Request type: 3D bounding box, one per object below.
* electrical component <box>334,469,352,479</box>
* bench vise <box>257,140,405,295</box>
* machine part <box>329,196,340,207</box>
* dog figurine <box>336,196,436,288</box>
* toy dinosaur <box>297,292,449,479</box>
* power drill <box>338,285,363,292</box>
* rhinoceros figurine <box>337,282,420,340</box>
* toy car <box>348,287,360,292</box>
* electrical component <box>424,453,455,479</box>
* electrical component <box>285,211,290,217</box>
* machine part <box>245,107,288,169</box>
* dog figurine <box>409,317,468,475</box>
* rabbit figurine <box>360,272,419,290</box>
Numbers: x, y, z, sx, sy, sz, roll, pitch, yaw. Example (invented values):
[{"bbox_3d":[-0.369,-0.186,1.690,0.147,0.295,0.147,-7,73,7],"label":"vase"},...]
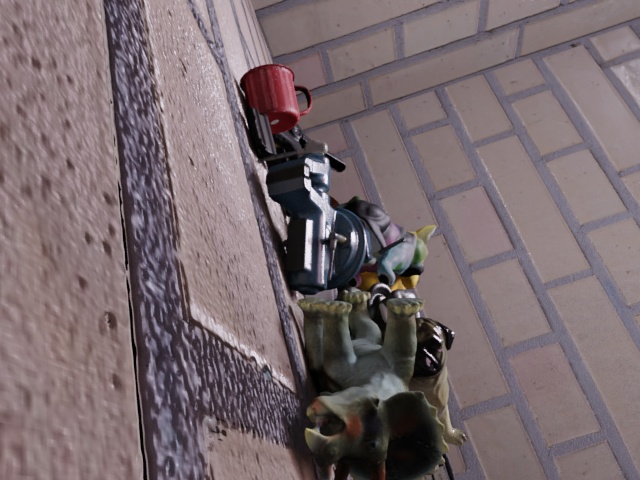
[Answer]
[{"bbox_3d":[0.036,0.284,0.567,0.063,0.021,0.094,64,8,-75],"label":"electrical component"},{"bbox_3d":[0.015,-0.021,0.782,0.240,0.129,0.223,25,50,-52],"label":"bench vise"},{"bbox_3d":[0.017,-0.009,1.142,0.179,0.056,0.179,50,-25,35],"label":"machine part"},{"bbox_3d":[0.124,-0.006,0.976,0.219,0.109,0.191,-30,102,-49],"label":"dog figurine"},{"bbox_3d":[0.041,0.158,0.622,0.405,0.131,0.192,131,-42,-84],"label":"toy dinosaur"},{"bbox_3d":[0.073,0.157,1.072,0.232,0.086,0.207,48,-6,18],"label":"power drill"},{"bbox_3d":[0.066,0.127,0.782,0.190,0.073,0.112,-51,-141,37],"label":"rhinoceros figurine"},{"bbox_3d":[0.078,0.159,0.872,0.202,0.056,0.073,58,-46,47],"label":"toy car"},{"bbox_3d":[0.123,0.339,0.769,0.058,0.134,0.114,-105,177,-79],"label":"electrical component"},{"bbox_3d":[-0.051,-0.069,0.942,0.078,0.045,0.102,10,-61,61],"label":"electrical component"},{"bbox_3d":[-0.084,-0.150,0.843,0.138,0.039,0.084,58,8,-71],"label":"machine part"},{"bbox_3d":[0.105,0.189,0.726,0.121,0.172,0.190,-23,105,-53],"label":"dog figurine"},{"bbox_3d":[0.148,0.065,1.129,0.122,0.173,0.162,52,-14,7],"label":"rabbit figurine"}]
